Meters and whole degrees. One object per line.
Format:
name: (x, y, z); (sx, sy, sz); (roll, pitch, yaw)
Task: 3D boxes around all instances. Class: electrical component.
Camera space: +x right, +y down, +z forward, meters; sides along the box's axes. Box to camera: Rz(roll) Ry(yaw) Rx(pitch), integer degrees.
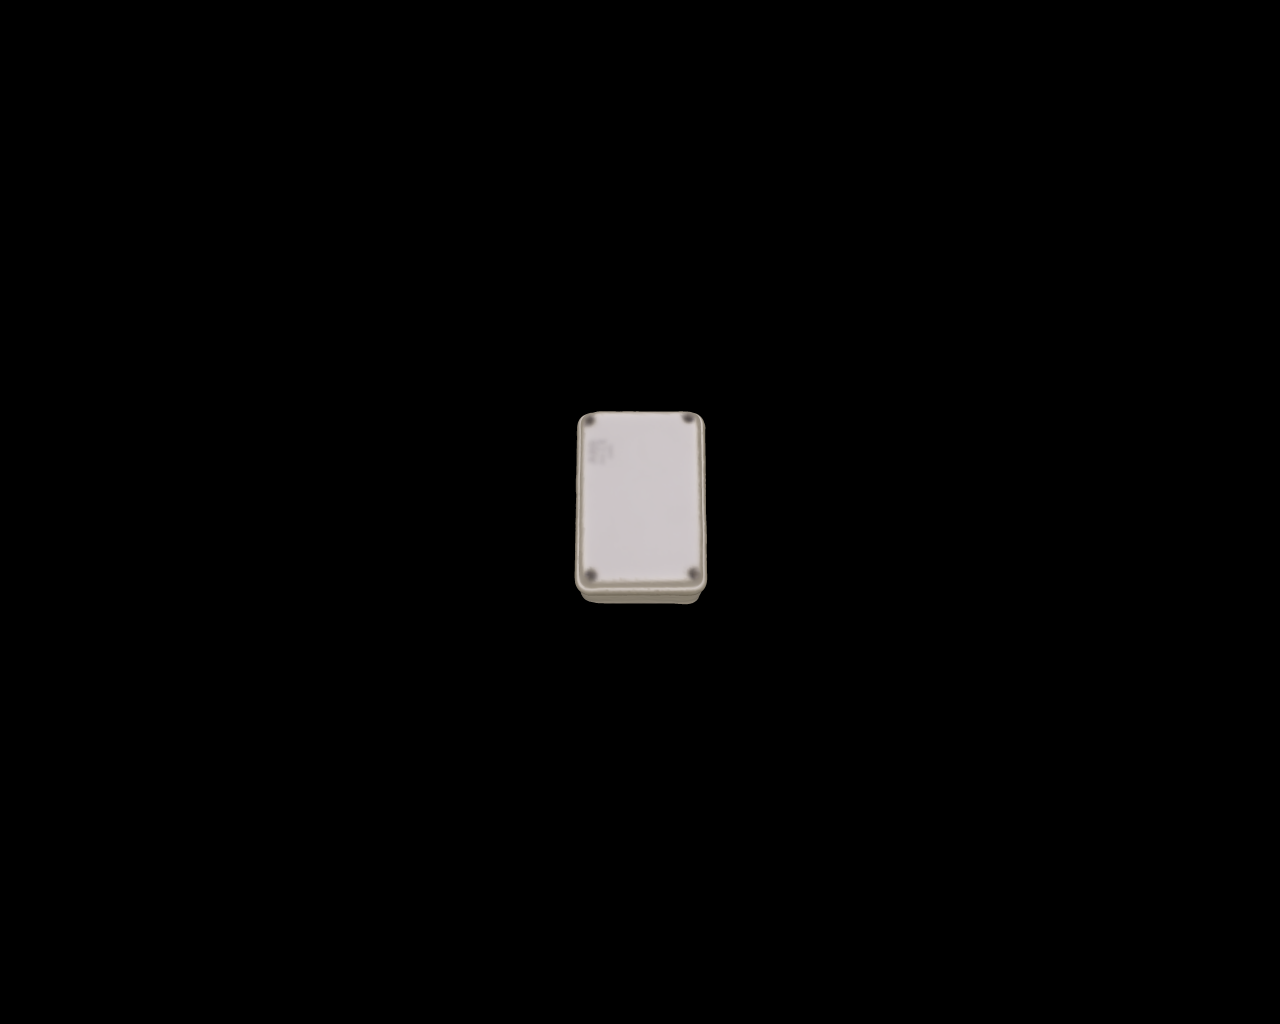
electrical component: (0.001, -0.003, 0.650); (0.078, 0.113, 0.057); (0, -15, 0)
